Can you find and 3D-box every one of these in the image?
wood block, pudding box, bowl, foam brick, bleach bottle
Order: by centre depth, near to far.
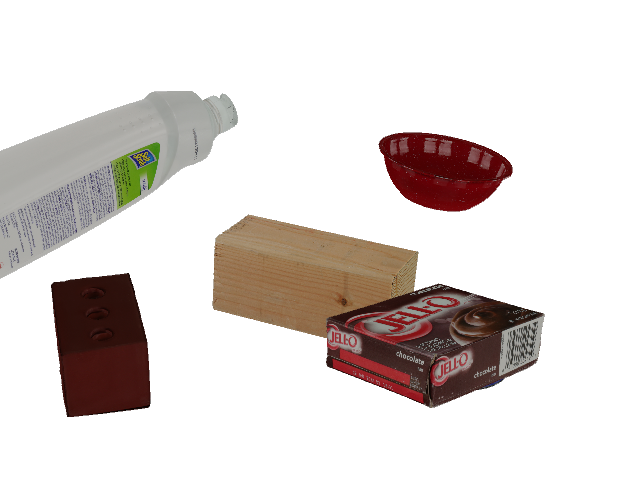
[{"bbox_3d":[-0.140,0.065,0.675,0.053,0.051,0.078,-6,34,-16],"label":"foam brick"},{"bbox_3d":[0.073,0.063,0.678,0.113,0.039,0.090,-11,20,-43],"label":"pudding box"},{"bbox_3d":[-0.179,-0.051,0.840,0.250,0.068,0.103,-27,-27,-23],"label":"bleach bottle"},{"bbox_3d":[-0.007,0.045,1.181,0.206,0.091,0.090,13,24,19],"label":"wood block"},{"bbox_3d":[0.144,-0.077,1.274,0.162,0.055,0.162,8,24,-4],"label":"bowl"}]

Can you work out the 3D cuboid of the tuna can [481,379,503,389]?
[{"bbox_3d":[0.128,0.098,0.956,0.086,0.034,0.086,0,26,0],"label":"tuna can"}]
